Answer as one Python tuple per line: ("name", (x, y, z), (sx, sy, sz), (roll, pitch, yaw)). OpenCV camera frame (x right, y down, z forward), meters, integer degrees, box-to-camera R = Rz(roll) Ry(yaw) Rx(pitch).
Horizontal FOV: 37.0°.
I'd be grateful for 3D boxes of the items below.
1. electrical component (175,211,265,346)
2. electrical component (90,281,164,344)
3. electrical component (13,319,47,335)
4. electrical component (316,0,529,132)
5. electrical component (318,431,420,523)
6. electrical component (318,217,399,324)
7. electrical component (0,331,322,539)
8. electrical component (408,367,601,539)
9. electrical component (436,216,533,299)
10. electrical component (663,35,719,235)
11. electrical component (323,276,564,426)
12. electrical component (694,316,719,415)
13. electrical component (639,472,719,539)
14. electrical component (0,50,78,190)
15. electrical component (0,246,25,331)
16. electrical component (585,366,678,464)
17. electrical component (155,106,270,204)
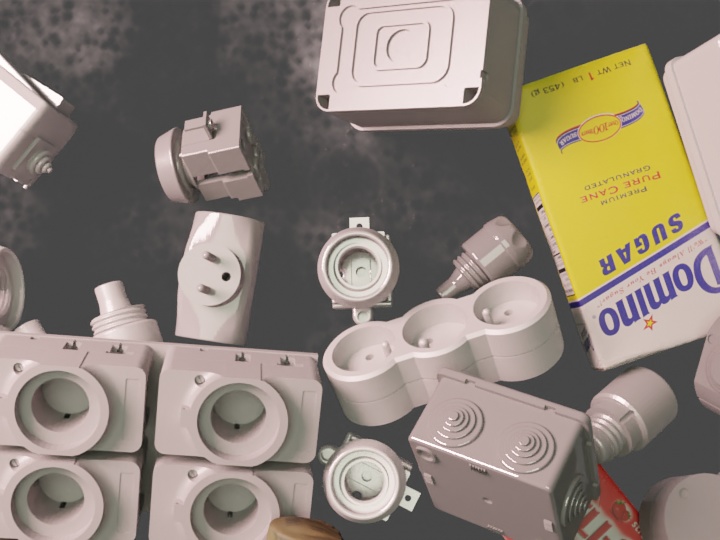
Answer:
("electrical component", (-0.086, 0.004, 0.642), (0.043, 0.079, 0.077), (9, 85, 3))
("electrical component", (-0.146, 0.038, 0.661), (0.043, 0.043, 0.062), (-19, 83, 2))
("electrical component", (-0.191, 0.061, 0.662), (0.043, 0.043, 0.062), (-33, 83, 0))
("electrical component", (0.038, -0.124, 0.636), (0.113, 0.057, 0.078), (3, 84, 33))
("electrical component", (0.004, 0.123, 0.638), (0.066, 0.055, 0.048), (26, 87, 5))
("electrical component", (0.000, 0.000, 0.649), (0.048, 0.055, 0.066), (-2, 85, 3))
("electrical component", (-0.120, 0.100, 0.616), (0.186, 0.060, 0.105), (5, 101, -7))
("electrical component", (0.080, 0.108, 0.591), (0.100, 0.099, 0.048), (16, 58, 28))
("electrical component", (0.073, -0.003, 0.656), (0.061, 0.035, 0.035), (-39, 84, 2))
("electrical component", (0.246, -0.084, 0.623), (0.109, 0.056, 0.108), (-13, 83, -23))
("electrical component", (0.054, 0.060, 0.643), (0.138, 0.052, 0.073), (-18, 123, 5))
("electrical component", (0.234, 0.057, 0.608), (0.080, 0.051, 0.080), (-12, 114, -28))
("electrical component", (0.234, 0.131, 0.599), (0.138, 0.073, 0.052), (-10, 78, -11))
("electrical component", (-0.222, -0.098, 0.669), (0.096, 0.061, 0.061), (39, 88, 6))
("electrical component", (-0.244, 0.013, 0.663), (0.057, 0.058, 0.078), (-2, 85, 6))
("electrical component", (0.151, 0.089, 0.627), (0.078, 0.040, 0.040), (-33, 83, -31))
("electrical component", (-0.093, -0.068, 0.662), (0.055, 0.066, 0.048), (-11, 50, 10))
